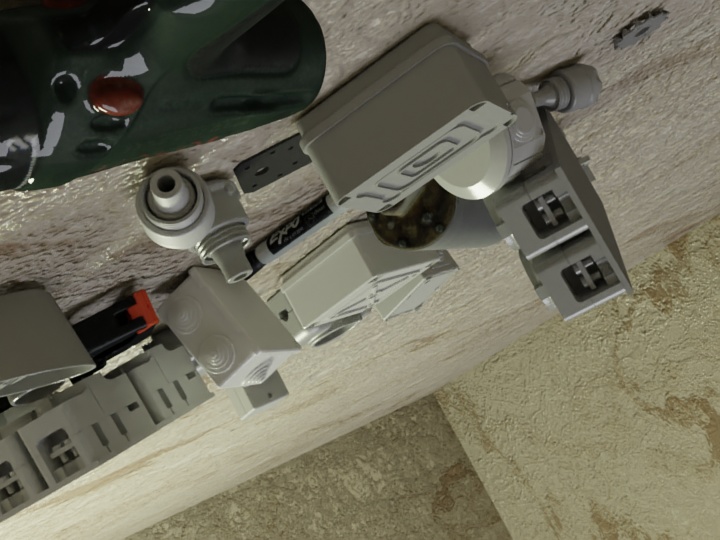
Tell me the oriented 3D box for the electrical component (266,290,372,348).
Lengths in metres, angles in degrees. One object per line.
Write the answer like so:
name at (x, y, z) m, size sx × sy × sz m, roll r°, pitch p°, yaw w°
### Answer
electrical component at (-0.038, 0.039, 1.079) m, size 0.095 × 0.059 × 0.054 m, roll -18°, pitch 165°, yaw -43°

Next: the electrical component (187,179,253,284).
electrical component at (-0.088, -0.022, 0.670) m, size 0.048 × 0.062 × 0.048 m, roll -27°, pitch 169°, yaw -6°

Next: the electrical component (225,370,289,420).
electrical component at (-0.109, 0.100, 1.117) m, size 0.047 × 0.083 × 0.076 m, roll -20°, pitch 166°, yaw -38°

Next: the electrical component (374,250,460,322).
electrical component at (0.053, -0.001, 1.137) m, size 0.062 × 0.061 × 0.096 m, roll -16°, pitch 155°, yaw -48°

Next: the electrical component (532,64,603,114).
electrical component at (0.154, -0.136, 0.823) m, size 0.061 × 0.035 × 0.035 m, roll -20°, pitch 166°, yaw -27°

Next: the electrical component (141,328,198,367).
electrical component at (-0.176, 0.078, 0.957) m, size 0.062 × 0.043 × 0.043 m, roll -25°, pitch 168°, yaw -11°

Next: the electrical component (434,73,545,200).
electrical component at (0.081, -0.092, 0.729) m, size 0.051 × 0.080 × 0.080 m, roll -27°, pitch 170°, yaw -37°

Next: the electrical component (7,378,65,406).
electrical component at (-0.234, 0.066, 0.753) m, size 0.040 × 0.046 × 0.040 m, roll -27°, pitch 169°, yaw -6°

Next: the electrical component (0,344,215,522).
electrical component at (-0.209, 0.121, 0.850) m, size 0.105 × 0.060 × 0.186 m, roll -31°, pitch 179°, yaw 19°

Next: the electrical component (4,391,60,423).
electrical component at (-0.276, 0.124, 0.928) m, size 0.078 × 0.040 × 0.040 m, roll -22°, pitch 167°, yaw -30°

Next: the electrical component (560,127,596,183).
electrical component at (0.184, -0.095, 1.005) m, size 0.042 × 0.063 × 0.081 m, roll -27°, pitch 169°, yaw -3°

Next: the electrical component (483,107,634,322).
electrical component at (0.144, -0.049, 0.819) m, size 0.060 × 0.105 × 0.186 m, roll -29°, pitch -163°, yaw 16°

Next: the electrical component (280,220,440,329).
electrical component at (0.000, 0.000, 1.003) m, size 0.109 × 0.056 × 0.109 m, roll -37°, pitch 166°, yaw 36°

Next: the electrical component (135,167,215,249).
electrical component at (-0.105, -0.038, 0.606) m, size 0.043 × 0.043 × 0.062 m, roll -27°, pitch 168°, yaw -9°

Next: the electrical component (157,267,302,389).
electrical component at (-0.104, 0.047, 0.856) m, size 0.048 × 0.099 × 0.100 m, roll -44°, pitch 166°, yaw 11°

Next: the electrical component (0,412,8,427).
electrical component at (-0.327, 0.146, 0.850) m, size 0.108 × 0.060 × 0.108 m, roll -27°, pitch 169°, yaw -6°

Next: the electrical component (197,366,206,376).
electrical component at (-0.139, 0.072, 1.028) m, size 0.078 × 0.040 × 0.040 m, roll -29°, pitch 169°, yaw 4°

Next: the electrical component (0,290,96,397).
electrical component at (-0.226, 0.056, 0.682) m, size 0.099 × 0.064 × 0.099 m, roll -28°, pitch 169°, yaw -6°

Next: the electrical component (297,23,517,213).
electrical component at (0.028, -0.090, 0.652) m, size 0.113 × 0.057 × 0.078 m, roll -34°, pitch 166°, yaw 21°
